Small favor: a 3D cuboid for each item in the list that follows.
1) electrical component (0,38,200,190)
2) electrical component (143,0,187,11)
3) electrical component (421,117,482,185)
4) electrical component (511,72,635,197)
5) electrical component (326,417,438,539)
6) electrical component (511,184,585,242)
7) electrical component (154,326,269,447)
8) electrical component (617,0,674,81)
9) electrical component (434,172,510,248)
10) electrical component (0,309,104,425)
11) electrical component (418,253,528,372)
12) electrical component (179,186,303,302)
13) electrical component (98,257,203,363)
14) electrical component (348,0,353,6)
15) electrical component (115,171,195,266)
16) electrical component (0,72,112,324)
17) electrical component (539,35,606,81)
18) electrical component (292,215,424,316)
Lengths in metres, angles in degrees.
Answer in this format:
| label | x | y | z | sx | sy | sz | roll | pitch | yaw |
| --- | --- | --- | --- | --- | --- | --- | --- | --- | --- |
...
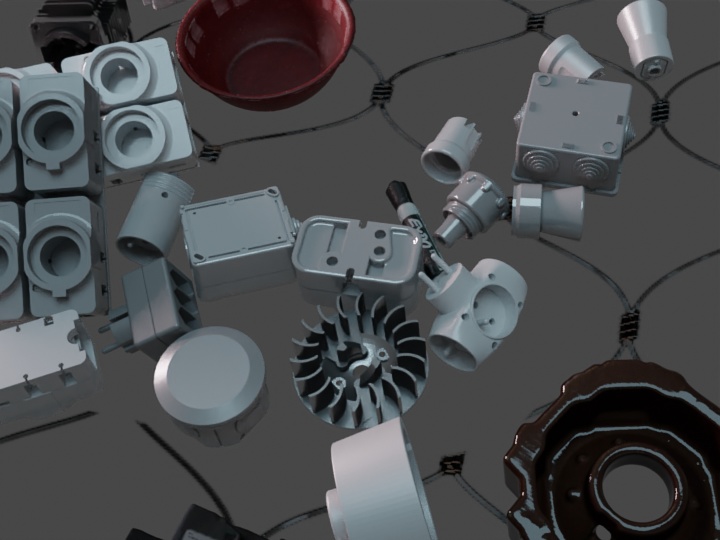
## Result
| label | x | y | z | sx | sy | sz | roll | pitch | yaw |
| --- | --- | --- | --- | --- | --- | --- | --- | --- | --- |
| electrical component | -0.241 | -0.121 | 0.910 | 0.186 | 0.060 | 0.105 | -14 | 85 | -3 |
| electrical component | -0.202 | -0.312 | 1.059 | 0.061 | 0.061 | 0.096 | -24 | 57 | -10 |
| electrical component | 0.078 | -0.101 | 0.903 | 0.040 | 0.040 | 0.046 | 20 | 55 | 18 |
| electrical component | 0.178 | -0.115 | 0.896 | 0.100 | 0.048 | 0.099 | 10 | 58 | 12 |
| electrical component | 0.012 | 0.156 | 0.699 | 0.060 | 0.108 | 0.108 | -16 | 56 | 3 |
| electrical component | 0.149 | -0.046 | 0.855 | 0.055 | 0.045 | 0.045 | 3 | 57 | 9 |
| electrical component | -0.106 | 0.086 | 0.788 | 0.080 | 0.051 | 0.080 | -3 | 56 | 4 |
| electrical component | 0.255 | -0.200 | 0.951 | 0.044 | 0.044 | 0.065 | -5 | 61 | 3 |
| electrical component | 0.086 | -0.045 | 0.862 | 0.048 | 0.048 | 0.062 | 37 | 75 | 26 |
| electrical component | -0.244 | 0.076 | 0.806 | 0.089 | 0.055 | 0.050 | -17 | 56 | -6 |
| electrical component | 0.076 | 0.022 | 0.803 | 0.079 | 0.044 | 0.077 | 44 | 64 | -14 |
| electrical component | -0.089 | -0.019 | 0.855 | 0.096 | 0.061 | 0.061 | -12 | 55 | -10 |
| electrical component | -0.167 | 0.040 | 0.828 | 0.077 | 0.047 | 0.065 | -24 | 58 | 9 |
| electrical component | -0.009 | -0.307 | 1.031 | 0.063 | 0.079 | 0.121 | 37 | 63 | -6 |
| electrical component | -0.167 | -0.047 | 0.889 | 0.043 | 0.043 | 0.081 | 10 | 58 | 12 |
| electrical component | -0.258 | -0.054 | 0.839 | 0.105 | 0.060 | 0.186 | -4 | 85 | -1 |
| electrical component | 0.187 | -0.177 | 0.943 | 0.040 | 0.040 | 0.046 | -36 | 66 | -17 |
| electrical component | 0.000 | 0.000 | 0.830 | 0.095 | 0.059 | 0.053 | 8 | 57 | 11 |
